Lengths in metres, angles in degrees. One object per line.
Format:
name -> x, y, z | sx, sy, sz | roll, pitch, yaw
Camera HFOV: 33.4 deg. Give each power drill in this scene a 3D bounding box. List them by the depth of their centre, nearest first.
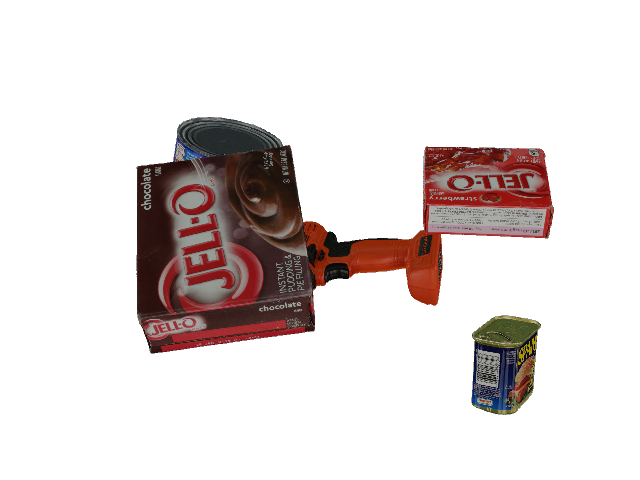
power drill -> 0.038, 0.034, 1.182 | 0.188, 0.057, 0.184 | 1, 30, 11

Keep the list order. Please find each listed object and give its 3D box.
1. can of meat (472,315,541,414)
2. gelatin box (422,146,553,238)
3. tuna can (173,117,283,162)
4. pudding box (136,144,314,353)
can of meat -> 0.207, 0.139, 1.196 | 0.058, 0.084, 0.101 | 8, 14, 27
gelatin box -> 0.118, -0.036, 0.761 | 0.089, 0.030, 0.073 | 2, 38, 5
tuna can -> -0.075, -0.067, 0.855 | 0.086, 0.034, 0.086 | 10, 26, -5
pudding box -> -0.053, 0.003, 0.582 | 0.090, 0.113, 0.039 | -8, -43, -2
